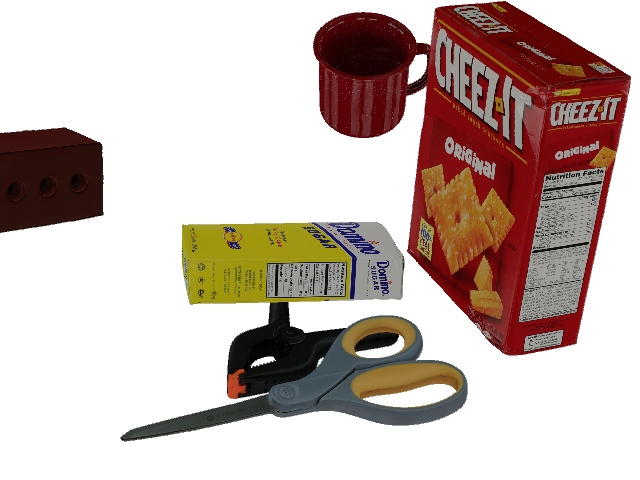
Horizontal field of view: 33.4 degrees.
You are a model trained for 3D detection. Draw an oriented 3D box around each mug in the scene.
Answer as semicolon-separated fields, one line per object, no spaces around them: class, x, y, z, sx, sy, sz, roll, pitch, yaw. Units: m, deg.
mug;0.051;-0.152;0.986;0.117;0.093;0.081;-14;-38;-11

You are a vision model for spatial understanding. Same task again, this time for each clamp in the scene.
clamp;-0.022;0.112;1.134;0.165;0.036;0.209;15;29;22

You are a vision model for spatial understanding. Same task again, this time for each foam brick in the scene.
foam brick;-0.190;-0.041;0.704;0.078;0.053;0.051;-13;25;-38

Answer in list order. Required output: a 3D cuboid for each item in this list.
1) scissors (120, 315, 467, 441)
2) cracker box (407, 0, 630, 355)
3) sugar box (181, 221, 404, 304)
scissors;-0.014;0.081;0.635;0.201;0.016;0.096;-1;35;-5
cracker box;0.134;-0.048;0.788;0.072;0.214;0.164;-9;32;-20
sugar box;-0.026;0.016;0.892;0.176;0.048;0.093;-4;20;-9
